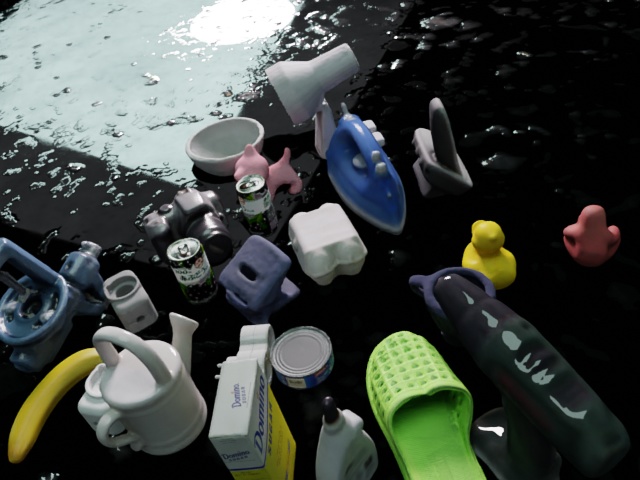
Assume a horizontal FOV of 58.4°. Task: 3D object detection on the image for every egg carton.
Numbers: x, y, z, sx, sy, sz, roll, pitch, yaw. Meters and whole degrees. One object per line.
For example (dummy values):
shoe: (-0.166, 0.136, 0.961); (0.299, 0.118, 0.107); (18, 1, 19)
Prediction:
egg carton: (0.009, 0.003, 0.938); (0.107, 0.069, 0.150); (-19, 41, -8)

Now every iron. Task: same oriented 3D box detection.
iron: (0.087, -0.136, 1.022); (0.119, 0.142, 0.257); (-19, 41, -8)

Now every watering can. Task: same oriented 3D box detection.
watering can: (-0.214, 0.167, 0.710); (0.100, 0.194, 0.173); (-3, 41, 10)

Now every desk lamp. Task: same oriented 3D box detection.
desk lamp: (0.010, -0.272, 1.140); (0.203, 0.214, 0.117); (-17, 41, -5)

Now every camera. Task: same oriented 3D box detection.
camera: (-0.222, -0.018, 0.995); (0.143, 0.101, 0.136); (-27, 43, -16)

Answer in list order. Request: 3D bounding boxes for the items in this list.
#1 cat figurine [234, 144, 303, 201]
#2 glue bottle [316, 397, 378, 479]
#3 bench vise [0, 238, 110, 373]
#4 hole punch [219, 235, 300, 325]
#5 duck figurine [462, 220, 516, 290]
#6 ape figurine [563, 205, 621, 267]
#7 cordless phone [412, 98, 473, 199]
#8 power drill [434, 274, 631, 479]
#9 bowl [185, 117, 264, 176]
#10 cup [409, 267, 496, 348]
cat figurine: (-0.105, -0.131, 1.081); (0.128, 0.118, 0.067); (-27, 43, -16)
glue bottle: (0.023, 0.218, 0.610); (0.037, 0.173, 0.078); (23, 52, 34)
bench vise: (-0.426, 0.061, 0.863); (0.121, 0.220, 0.207); (-4, 41, 10)
hole punch: (-0.097, 0.061, 0.882); (0.101, 0.091, 0.108); (-36, 46, -25)
duck figurine: (0.252, 0.015, 0.852); (0.077, 0.086, 0.104); (-13, 41, -1)
ape figurine: (0.400, -0.012, 0.842); (0.077, 0.092, 0.076); (14, 47, 28)
cordless phone: (0.210, -0.180, 1.008); (0.094, 0.185, 0.147); (-12, 41, 0)
power drill: (0.202, 0.166, 0.598); (0.076, 0.209, 0.228); (-29, 43, -18)
bowl: (-0.190, -0.183, 1.195); (0.167, 0.075, 0.167); (-7, 41, 6)
cup: (0.175, 0.095, 0.773); (0.117, 0.095, 0.092); (17, 48, 29)
